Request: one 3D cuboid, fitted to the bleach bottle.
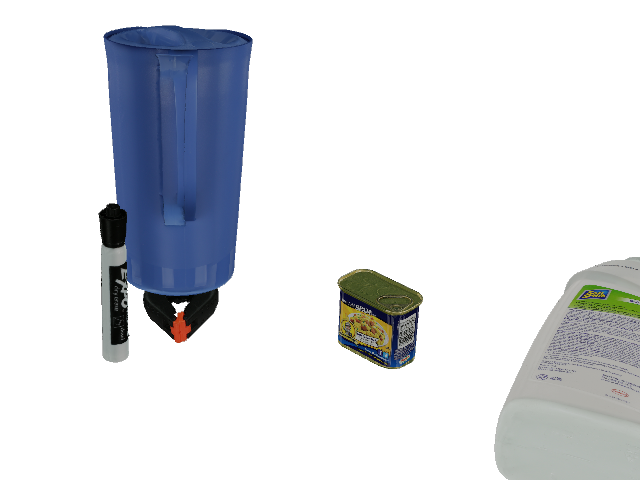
[{"bbox_3d":[0.192,0.074,0.689,0.103,0.068,0.250,14,28,21],"label":"bleach bottle"}]

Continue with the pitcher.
[{"bbox_3d":[-0.132,-0.073,0.989,0.145,0.243,0.148,17,24,36],"label":"pitcher"}]

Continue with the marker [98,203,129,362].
[{"bbox_3d":[-0.143,0.030,0.740,0.020,0.121,0.020,4,28,-2],"label":"marker"}]

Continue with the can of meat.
[{"bbox_3d":[0.068,0.093,1.251,0.102,0.084,0.057,25,36,37],"label":"can of meat"}]

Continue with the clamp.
[{"bbox_3d":[-0.140,0.043,1.152,0.120,0.039,0.171,-14,39,-7],"label":"clamp"}]
